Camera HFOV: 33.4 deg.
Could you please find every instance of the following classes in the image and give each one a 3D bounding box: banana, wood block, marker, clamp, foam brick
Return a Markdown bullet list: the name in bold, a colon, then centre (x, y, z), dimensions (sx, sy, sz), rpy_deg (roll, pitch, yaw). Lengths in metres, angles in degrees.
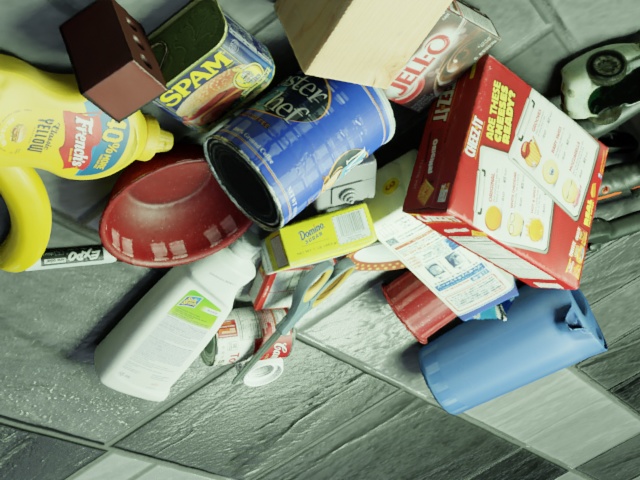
- **banana**: centre (-0.282, -0.024, 0.984), dimensions (0.069, 0.037, 0.198), rpy_deg (-8, 144, -23)
- **wood block**: centre (0.059, -0.230, 0.848), dimensions (0.090, 0.090, 0.206), rpy_deg (4, 139, -35)
- **marker**: centre (-0.240, 0.017, 1.085), dimensions (0.120, 0.020, 0.020), rpy_deg (-5, 143, -26)
- **clamp**: centre (0.301, -0.122, 1.196), dimensions (0.171, 0.039, 0.120), rpy_deg (-17, 147, -16)
- **clamp**: centre (0.328, 0.005, 1.346), dimensions (0.209, 0.036, 0.165), rpy_deg (-8, 159, -45)
- **foam brick**: centre (-0.164, -0.144, 0.848), dimensions (0.051, 0.078, 0.053), rpy_deg (-32, 148, 12)

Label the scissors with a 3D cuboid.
- **scissors**: centre (-0.040, 0.089, 1.206), dimensions (0.202, 0.016, 0.096), rpy_deg (-43, 160, 0)

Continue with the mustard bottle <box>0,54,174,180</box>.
- **mustard bottle**: centre (-0.211, -0.097, 0.902), dimensions (0.191, 0.058, 0.096), rpy_deg (6, 124, -38)

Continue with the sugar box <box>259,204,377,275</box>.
- **sugar box**: centre (-0.008, 0.001, 1.107), dimensions (0.093, 0.048, 0.176), rpy_deg (-16, -179, -12)

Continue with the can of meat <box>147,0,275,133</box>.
- **can of meat**: centre (-0.100, -0.145, 0.904), dimensions (0.102, 0.057, 0.083), rpy_deg (-34, 148, 17)

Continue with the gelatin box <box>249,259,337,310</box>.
- **gelatin box**: centre (-0.031, 0.046, 1.245), dimensions (0.089, 0.030, 0.073), rpy_deg (-4, 141, -27)

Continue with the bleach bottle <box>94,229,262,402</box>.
- **bleach bottle**: centre (-0.146, 0.079, 1.189), dimensions (0.102, 0.068, 0.251), rpy_deg (23, 125, -36)

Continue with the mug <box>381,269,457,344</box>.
- **mug**: centre (0.138, 0.067, 1.337), dimensions (0.081, 0.093, 0.117), rpy_deg (-37, 176, 12)

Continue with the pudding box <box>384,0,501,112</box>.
- **pudding box**: centre (0.097, -0.176, 0.993), dimensions (0.089, 0.039, 0.114), rpy_deg (15, 132, -44)

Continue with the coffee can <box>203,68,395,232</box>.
- **coffee can**: centre (-0.018, -0.089, 0.946), dimensions (0.140, 0.103, 0.103), rpy_deg (-40, 152, -20)

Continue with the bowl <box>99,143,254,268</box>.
- **bowl**: centre (-0.139, -0.042, 1.027), dimensions (0.162, 0.055, 0.162), rpy_deg (-16, 147, -11)

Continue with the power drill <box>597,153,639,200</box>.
- **power drill**: centre (0.336, -0.064, 1.263), dimensions (0.187, 0.057, 0.184), rpy_deg (-19, 168, 0)

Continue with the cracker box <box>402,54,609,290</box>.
- **cracker box**: centre (0.191, -0.062, 1.072), dimensions (0.213, 0.164, 0.072), rpy_deg (27, 162, -37)

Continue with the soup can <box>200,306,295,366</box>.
- **soup can**: centre (-0.089, 0.112, 1.269), dimensions (0.102, 0.068, 0.069), rpy_deg (-4, 143, -25)

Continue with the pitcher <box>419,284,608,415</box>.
- **pitcher**: centre (0.267, 0.145, 1.493), dimensions (0.243, 0.145, 0.149), rpy_deg (-30, 135, 17)
